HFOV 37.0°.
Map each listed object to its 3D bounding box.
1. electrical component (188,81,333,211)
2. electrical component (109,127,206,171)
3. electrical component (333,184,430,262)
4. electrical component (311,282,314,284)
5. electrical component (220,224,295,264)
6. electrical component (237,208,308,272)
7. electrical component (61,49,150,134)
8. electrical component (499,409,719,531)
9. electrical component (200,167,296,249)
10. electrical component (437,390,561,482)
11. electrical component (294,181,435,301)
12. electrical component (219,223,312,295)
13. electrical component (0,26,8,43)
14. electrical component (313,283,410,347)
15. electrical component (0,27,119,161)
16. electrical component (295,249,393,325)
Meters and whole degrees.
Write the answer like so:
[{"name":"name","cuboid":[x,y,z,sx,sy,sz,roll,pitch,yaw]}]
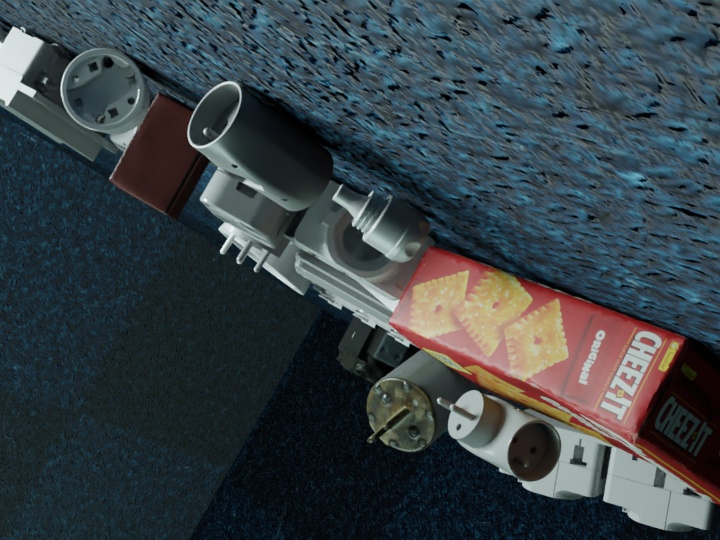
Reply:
[{"name":"electrical component","cuboid":[-0.067,-0.075,0.632,0.077,0.043,0.079,33,174,-40]},{"name":"electrical component","cuboid":[-0.165,-0.107,0.910,0.079,0.043,0.077,33,175,-30]},{"name":"electrical component","cuboid":[0.011,-0.032,0.673,0.061,0.035,0.035,33,175,-7]},{"name":"electrical component","cuboid":[-0.077,-0.027,1.198,0.089,0.050,0.056,27,174,32]},{"name":"electrical component","cuboid":[-0.087,-0.043,0.896,0.077,0.079,0.043,33,180,-38]},{"name":"electrical component","cuboid":[-0.068,-0.036,0.853,0.077,0.079,0.044,33,179,-37]},{"name":"electrical component","cuboid":[-0.173,-0.120,0.739,0.055,0.055,0.047,30,179,-3]},{"name":"electrical component","cuboid":[0.229,0.172,0.944,0.186,0.060,0.105,11,-175,31]},{"name":"electrical component","cuboid":[-0.071,-0.057,0.763,0.054,0.059,0.095,29,176,2]},{"name":"electrical component","cuboid":[0.089,0.109,0.755,0.079,0.043,0.077,30,175,-24]},{"name":"electrical component","cuboid":[0.002,-0.020,0.765,0.089,0.050,0.056,30,176,-2]},{"name":"electrical component","cuboid":[-0.081,-0.031,1.080,0.108,0.060,0.108,37,175,4]},{"name":"electrical component","cuboid":[-0.342,-0.199,0.952,0.073,0.052,0.138,51,170,-13]},{"name":"electrical component","cuboid":[0.020,0.024,1.068,0.121,0.063,0.079,28,176,16]},{"name":"electrical component","cuboid":[-0.258,-0.148,0.905,0.079,0.063,0.121,28,175,24]},{"name":"electrical component","cuboid":[0.000,0.000,0.966,0.109,0.056,0.108,30,176,0]}]
